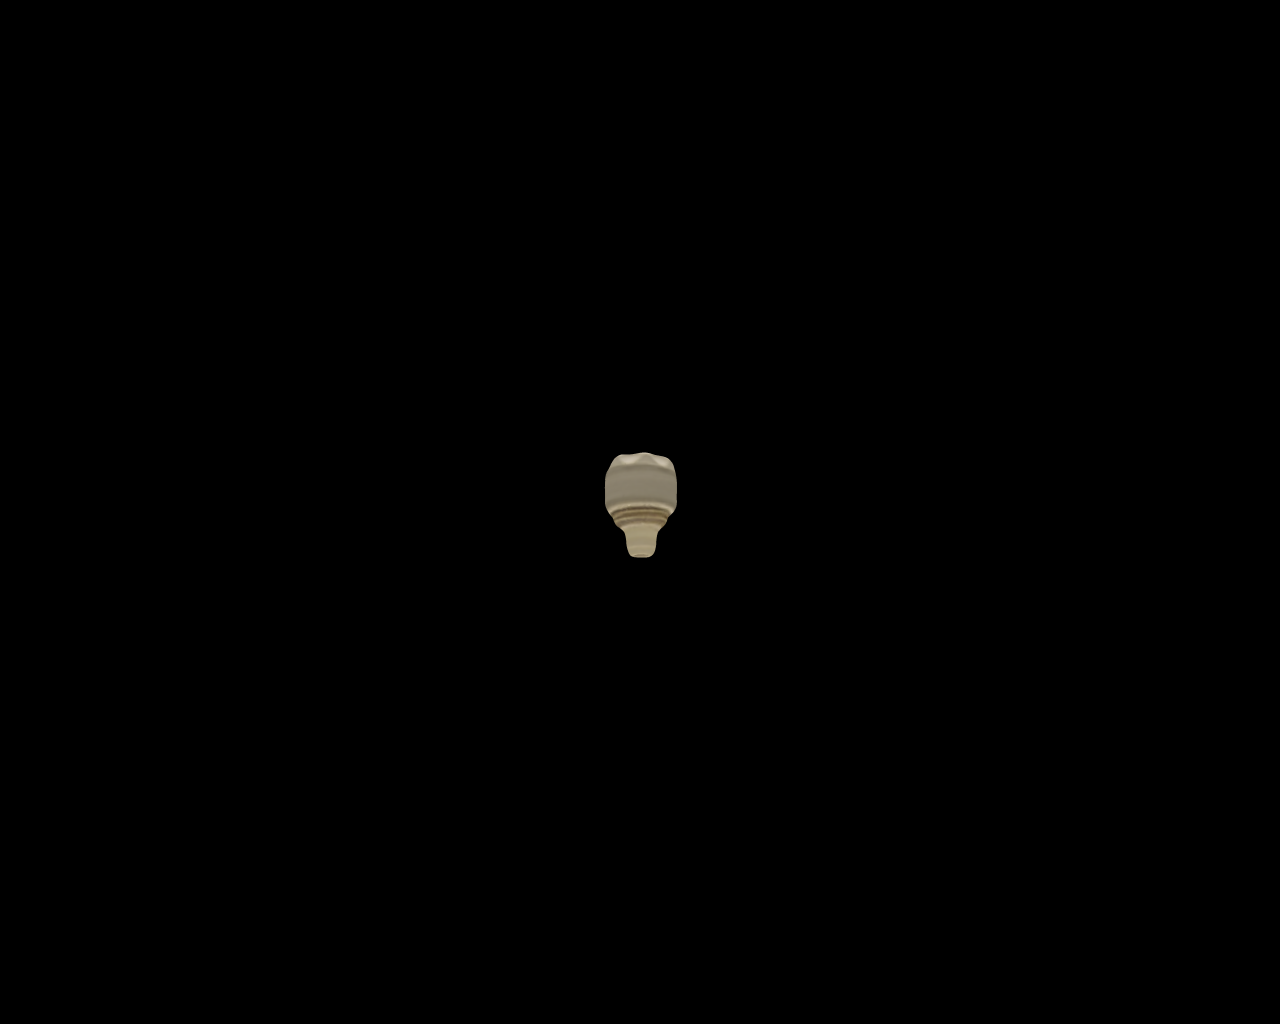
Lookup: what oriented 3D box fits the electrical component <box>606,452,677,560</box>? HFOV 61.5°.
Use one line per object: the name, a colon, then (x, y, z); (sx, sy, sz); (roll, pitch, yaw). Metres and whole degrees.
electrical component: (0.001, -0.003, 0.650); (0.043, 0.062, 0.043); (0, -14, 0)
